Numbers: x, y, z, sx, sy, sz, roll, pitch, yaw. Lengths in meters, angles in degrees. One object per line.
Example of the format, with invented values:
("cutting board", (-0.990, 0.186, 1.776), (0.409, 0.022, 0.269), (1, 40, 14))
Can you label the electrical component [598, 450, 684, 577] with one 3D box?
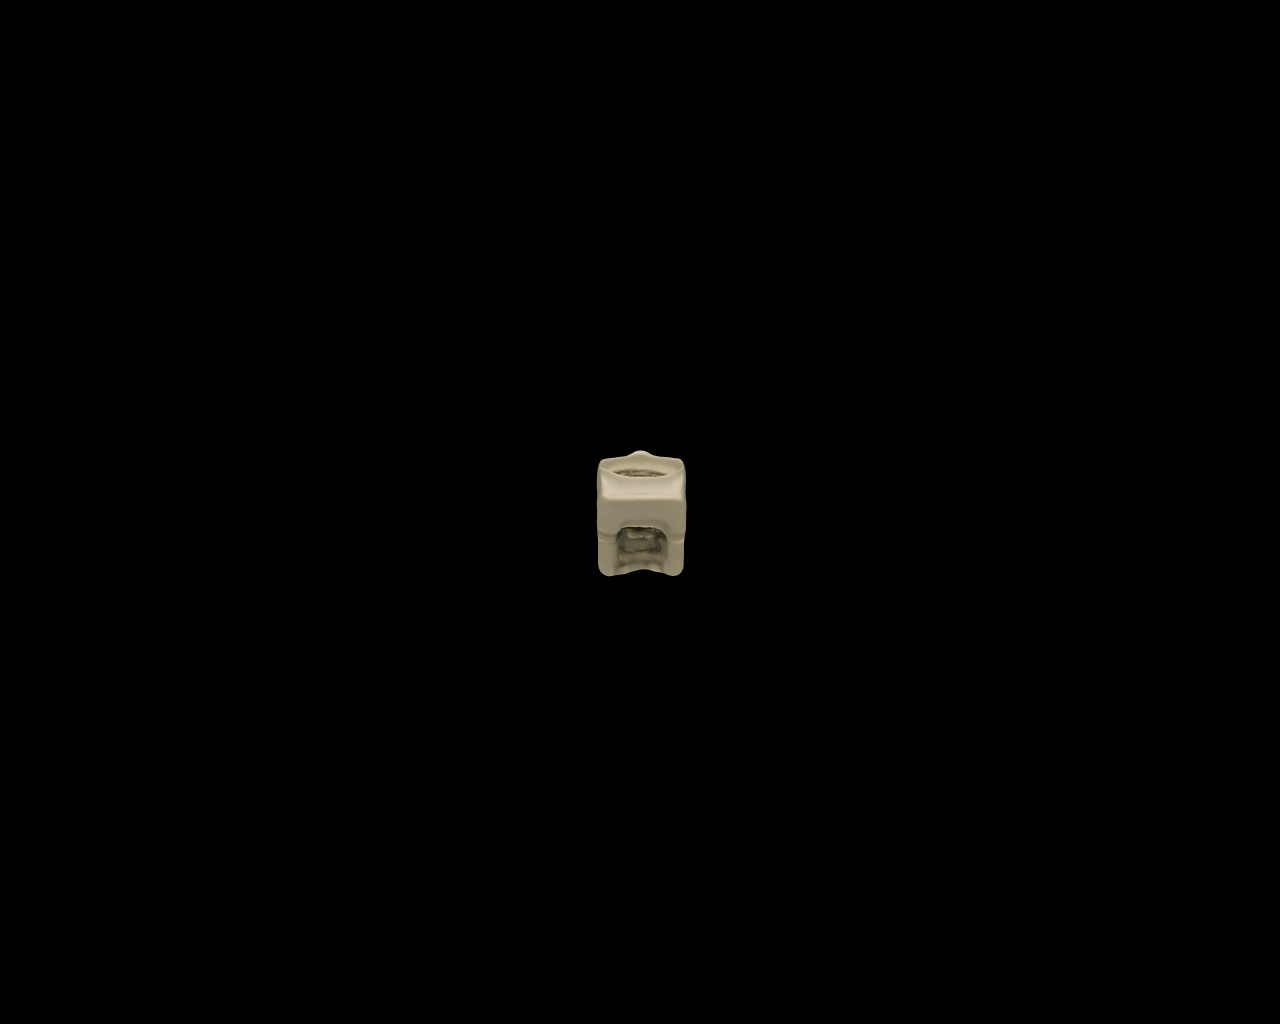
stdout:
("electrical component", (0.001, -0.003, 0.650), (0.050, 0.055, 0.089), (0, 17, 0))
